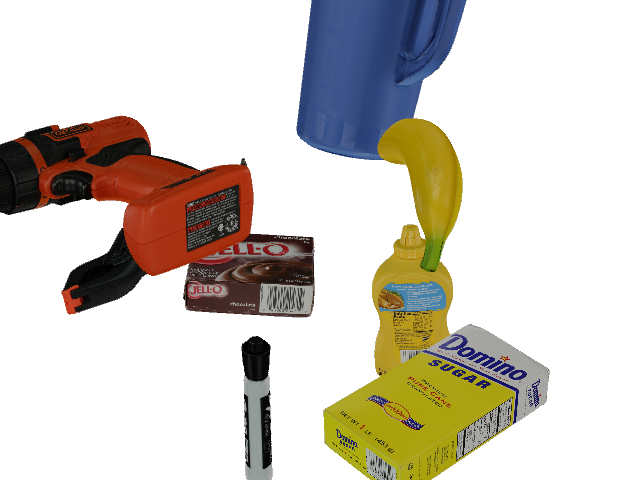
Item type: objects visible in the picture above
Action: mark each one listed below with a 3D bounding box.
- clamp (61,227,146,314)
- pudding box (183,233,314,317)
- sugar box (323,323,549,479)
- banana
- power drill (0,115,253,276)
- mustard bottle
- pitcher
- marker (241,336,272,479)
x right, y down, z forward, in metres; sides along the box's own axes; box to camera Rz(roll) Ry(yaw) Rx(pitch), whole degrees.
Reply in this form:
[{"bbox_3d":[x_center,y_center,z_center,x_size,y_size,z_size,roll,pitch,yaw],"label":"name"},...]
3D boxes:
[{"bbox_3d":[-0.211,0.029,1.177,0.120,0.039,0.171,-4,28,30],"label":"clamp"},{"bbox_3d":[-0.062,0.029,0.955,0.113,0.039,0.090,5,29,-4],"label":"pudding box"},{"bbox_3d":[0.098,0.137,0.888,0.175,0.048,0.093,-28,41,-31],"label":"sugar box"},{"bbox_3d":[0.073,-0.055,0.802,0.037,0.070,0.198,26,24,-18],"label":"banana"},{"bbox_3d":[-0.154,-0.034,0.741,0.188,0.057,0.184,22,33,37],"label":"power drill"},{"bbox_3d":[0.110,0.072,1.273,0.096,0.192,0.058,-1,23,5],"label":"mustard bottle"},{"bbox_3d":[0.055,-0.200,0.994,0.145,0.243,0.149,11,16,3],"label":"pitcher"},{"bbox_3d":[-0.042,0.115,0.715,0.020,0.121,0.020,1,33,-1],"label":"marker"}]
